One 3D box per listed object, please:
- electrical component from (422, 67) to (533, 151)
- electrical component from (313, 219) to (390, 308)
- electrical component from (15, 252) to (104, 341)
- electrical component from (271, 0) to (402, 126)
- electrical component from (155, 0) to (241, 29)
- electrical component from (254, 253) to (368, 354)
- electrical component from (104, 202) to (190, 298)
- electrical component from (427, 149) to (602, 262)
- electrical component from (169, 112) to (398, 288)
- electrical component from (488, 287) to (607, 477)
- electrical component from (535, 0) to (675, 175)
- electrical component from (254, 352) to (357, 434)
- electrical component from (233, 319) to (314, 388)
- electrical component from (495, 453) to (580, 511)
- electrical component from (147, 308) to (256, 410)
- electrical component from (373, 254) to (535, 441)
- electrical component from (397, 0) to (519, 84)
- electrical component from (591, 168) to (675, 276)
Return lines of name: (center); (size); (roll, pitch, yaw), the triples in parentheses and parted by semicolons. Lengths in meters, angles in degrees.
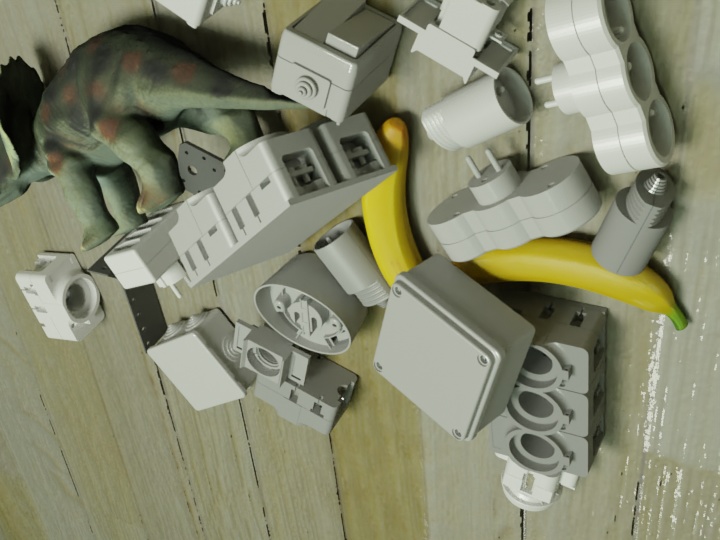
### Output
electrical component: (0.082, -0.113, 0.790); (0.081, 0.043, 0.043); (-20, 113, 44)
electrical component: (0.000, 0.000, 0.944); (0.043, 0.043, 0.081); (-21, 113, 43)
electrical component: (-0.327, 0.029, 1.186); (0.056, 0.050, 0.089); (3, 128, 32)
electrical component: (-0.019, -0.156, 0.781); (0.062, 0.096, 0.061); (29, 134, 11)
electrical component: (-0.127, -0.235, 0.811); (0.096, 0.061, 0.061); (35, 138, 3)
electrical component: (-0.044, 0.034, 0.989); (0.099, 0.064, 0.099); (18, 134, 20)
electrical component: (-0.187, -0.009, 1.033); (0.047, 0.083, 0.075); (-11, 119, 40)
electrical component: (0.107, -0.059, 0.814); (0.138, 0.052, 0.073); (-16, 116, 42)
electrical component: (-0.070, -0.057, 0.868); (0.186, 0.105, 0.060); (-33, 81, 53)
electrical component: (0.157, 0.099, 0.912); (0.089, 0.061, 0.150); (12, 132, 25)
electrical component: (0.154, -0.126, 0.723); (0.074, 0.052, 0.138); (-7, 122, 38)
electrical component: (-0.056, 0.118, 1.081); (0.089, 0.050, 0.055); (28, 137, 11)
electrical component: (-0.080, 0.072, 1.046); (0.081, 0.063, 0.042); (26, 136, 12)
electrical component: (0.161, 0.183, 0.986); (0.078, 0.058, 0.057); (21, 133, 17)
electrical component: (-0.160, 0.093, 1.130); (0.100, 0.048, 0.099); (-21, 113, 43)
electrical component: (0.072, 0.062, 0.860); (0.109, 0.056, 0.108); (39, 139, 26)
electrical component: (0.073, -0.173, 0.745); (0.081, 0.042, 0.063); (32, 136, 6)
electrical component: (0.201, -0.038, 0.775); (0.043, 0.043, 0.081); (28, 137, 11)
